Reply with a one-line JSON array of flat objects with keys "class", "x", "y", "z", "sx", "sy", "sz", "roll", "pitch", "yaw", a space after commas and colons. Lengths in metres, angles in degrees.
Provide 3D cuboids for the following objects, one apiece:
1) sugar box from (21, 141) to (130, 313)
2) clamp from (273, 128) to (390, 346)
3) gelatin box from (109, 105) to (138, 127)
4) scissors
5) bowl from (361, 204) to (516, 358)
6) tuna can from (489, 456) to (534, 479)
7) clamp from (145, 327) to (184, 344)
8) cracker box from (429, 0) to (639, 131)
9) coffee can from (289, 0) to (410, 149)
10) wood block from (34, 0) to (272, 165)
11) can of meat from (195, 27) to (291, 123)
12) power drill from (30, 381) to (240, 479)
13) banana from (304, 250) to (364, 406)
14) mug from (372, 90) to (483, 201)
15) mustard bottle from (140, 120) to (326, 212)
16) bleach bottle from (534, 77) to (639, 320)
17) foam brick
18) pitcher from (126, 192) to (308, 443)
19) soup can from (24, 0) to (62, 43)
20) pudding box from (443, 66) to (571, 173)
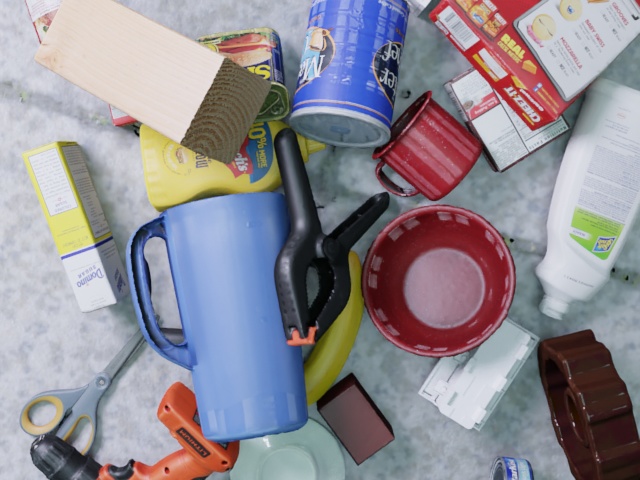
[{"class": "sugar box", "x": -0.252, "y": -0.015, "z": 1.117, "sx": 0.048, "sy": 0.093, "sz": 0.176, "roll": -17, "pitch": 95, "yaw": 2}, {"class": "clamp", "x": -0.007, "y": 0.001, "z": 1.066, "sx": 0.164, "sy": 0.036, "sz": 0.210, "roll": 37, "pitch": 57, "yaw": -34}, {"class": "gelatin box", "x": -0.192, "y": -0.172, "z": 1.133, "sx": 0.073, "sy": 0.030, "sz": 0.089, "roll": -14, "pitch": 95, "yaw": 3}, {"class": "scissors", "x": -0.260, "y": 0.154, "z": 1.172, "sx": 0.096, "sy": 0.016, "sz": 0.202, "roll": 25, "pitch": 95, "yaw": -2}, {"class": "bowl", "x": 0.127, "y": 0.046, "z": 1.126, "sx": 0.162, "sy": 0.055, "sz": 0.162, "roll": -3, "pitch": 77, "yaw": 14}, {"class": "tuna can", "x": 0.204, "y": 0.277, "z": 1.149, "sx": 0.033, "sy": 0.086, "sz": 0.086, "roll": 6, "pitch": 96, "yaw": -2}, {"class": "clamp", "x": -0.093, "y": 0.133, "z": 1.158, "sx": 0.171, "sy": 0.039, "sz": 0.120, "roll": -16, "pitch": 97, "yaw": 2}, {"class": "cracker box", "x": 0.240, "y": -0.243, "z": 1.081, "sx": 0.164, "sy": 0.072, "sz": 0.213, "roll": 46, "pitch": 77, "yaw": -5}, {"class": "coffee can", "x": 0.031, "y": -0.175, "z": 1.077, "sx": 0.103, "sy": 0.103, "sz": 0.140, "roll": 10, "pitch": 78, "yaw": -1}, {"class": "wood block", "x": -0.162, "y": -0.161, "z": 1.028, "sx": 0.206, "sy": 0.090, "sz": 0.091, "roll": 30, "pitch": 96, "yaw": 28}, {"class": "can of meat", "x": -0.084, "y": -0.169, "z": 1.102, "sx": 0.102, "sy": 0.057, "sz": 0.084, "roll": -7, "pitch": 56, "yaw": 1}, {"class": "power drill", "x": -0.192, "y": 0.234, "z": 1.136, "sx": 0.184, "sy": 0.057, "sz": 0.188, "roll": 43, "pitch": 112, "yaw": -14}, {"class": "banana", "x": 0.007, "y": 0.108, "z": 1.147, "sx": 0.069, "sy": 0.037, "sz": 0.198, "roll": 29, "pitch": 91, "yaw": -45}, {"class": "mug", "x": 0.107, "y": -0.088, "z": 1.118, "sx": 0.081, "sy": 0.093, "sz": 0.117, "roll": 40, "pitch": 125, "yaw": -8}, {"class": "mustard bottle", "x": -0.089, "y": -0.090, "z": 1.125, "sx": 0.191, "sy": 0.058, "sz": 0.096, "roll": -9, "pitch": 77, "yaw": 0}, {"class": "bleach bottle", "x": 0.285, "y": -0.038, "z": 1.130, "sx": 0.102, "sy": 0.068, "sz": 0.251, "roll": 21, "pitch": 98, "yaw": -2}, {"class": "foam brick", "x": 0.038, "y": 0.194, "z": 1.157, "sx": 0.051, "sy": 0.053, "sz": 0.078, "roll": -36, "pitch": 94, "yaw": 3}, {"class": "pitcher", "x": -0.092, "y": 0.079, "z": 1.080, "sx": 0.149, "sy": 0.144, "sz": 0.243, "roll": -12, "pitch": 83, "yaw": 23}, {"class": "soup can", "x": -0.276, "y": -0.258, "z": 1.106, "sx": 0.068, "sy": 0.068, "sz": 0.102, "roll": -20, "pitch": 95, "yaw": 2}, {"class": "pudding box", "x": 0.198, "y": -0.141, "z": 1.131, "sx": 0.090, "sy": 0.039, "sz": 0.113, "roll": -31, "pitch": 96, "yaw": 2}]
